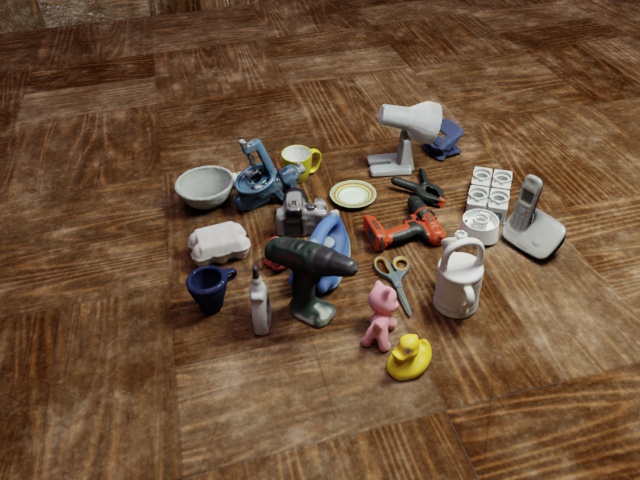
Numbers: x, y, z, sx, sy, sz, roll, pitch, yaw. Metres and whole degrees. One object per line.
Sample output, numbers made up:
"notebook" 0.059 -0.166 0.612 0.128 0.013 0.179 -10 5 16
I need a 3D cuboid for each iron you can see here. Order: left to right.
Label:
"iron" 0.013 0.005 1.382 0.118 0.141 0.258 12 42 17

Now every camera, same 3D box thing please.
"camera" -0.049 -0.088 1.526 0.143 0.101 0.136 -3 40 -1

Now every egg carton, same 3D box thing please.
"egg carton" -0.254 0.011 1.444 0.150 0.069 0.107 -15 42 -15

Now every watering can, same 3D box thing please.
"watering can" 0.301 0.067 1.252 0.101 0.194 0.172 -21 43 -20

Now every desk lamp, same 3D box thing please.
"desk lamp" 0.245 -0.301 1.675 0.203 0.214 0.118 -5 40 -3

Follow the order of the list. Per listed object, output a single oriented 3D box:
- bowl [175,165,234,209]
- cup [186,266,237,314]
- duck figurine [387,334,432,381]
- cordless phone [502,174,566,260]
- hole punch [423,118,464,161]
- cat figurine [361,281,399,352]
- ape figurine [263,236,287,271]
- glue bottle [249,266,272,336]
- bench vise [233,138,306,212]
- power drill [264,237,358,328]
"bowl" -0.320 -0.137 1.619 0.167 0.075 0.167 -1 40 1
"cup" -0.239 0.114 1.302 0.118 0.095 0.091 -23 44 -23
"duck figurine" 0.182 0.224 1.156 0.105 0.086 0.077 -27 46 -26
"cordless phone" 0.530 -0.057 1.393 0.094 0.185 0.147 -29 46 -27
"hole punch" 0.381 -0.313 1.778 0.101 0.091 0.108 -20 43 -19
"cat figurine" 0.130 0.152 1.219 0.067 0.118 0.128 9 41 13
"ape figurine" -0.106 0.029 1.398 0.076 0.092 0.077 -4 40 -1
"glue bottle" -0.131 0.122 1.226 0.037 0.173 0.078 -2 40 1
"bench vise" -0.149 -0.197 1.568 0.208 0.220 0.121 -31 48 -29
"power drill" -0.015 0.086 1.235 0.228 0.209 0.076 22 46 27
